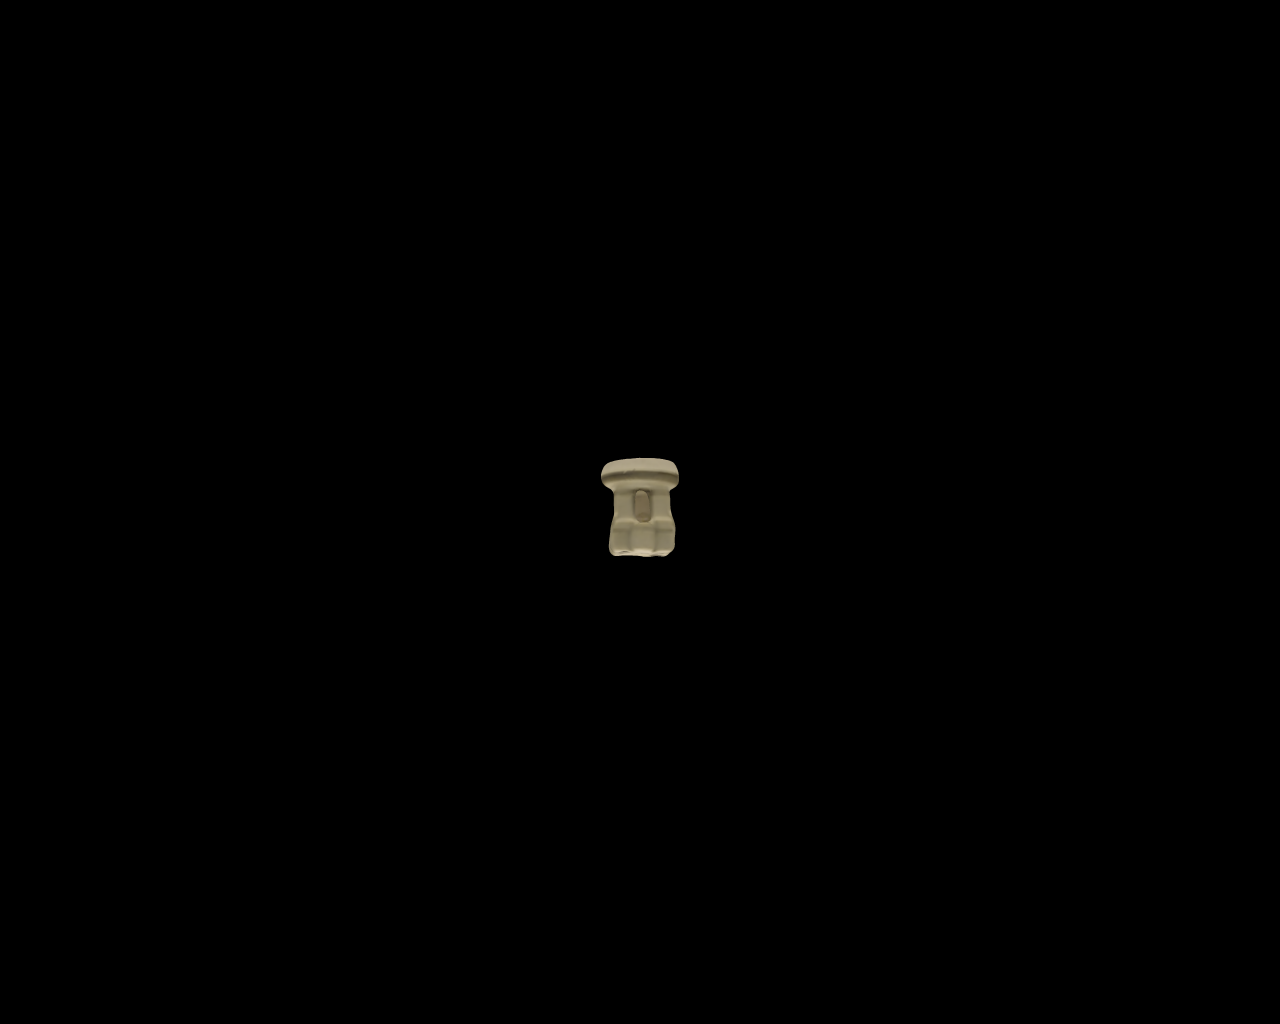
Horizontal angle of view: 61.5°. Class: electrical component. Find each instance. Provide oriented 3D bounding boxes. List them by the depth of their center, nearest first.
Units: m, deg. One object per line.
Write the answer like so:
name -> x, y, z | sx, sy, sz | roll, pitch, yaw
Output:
electrical component -> 0.001, -0.003, 0.650 | 0.048, 0.055, 0.066 | 0, -7, -4
